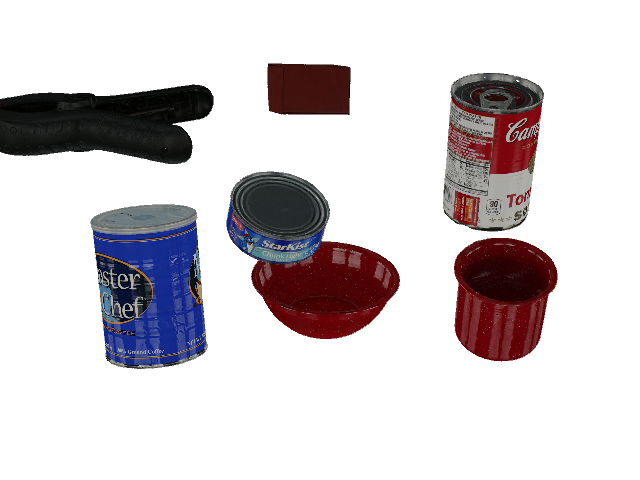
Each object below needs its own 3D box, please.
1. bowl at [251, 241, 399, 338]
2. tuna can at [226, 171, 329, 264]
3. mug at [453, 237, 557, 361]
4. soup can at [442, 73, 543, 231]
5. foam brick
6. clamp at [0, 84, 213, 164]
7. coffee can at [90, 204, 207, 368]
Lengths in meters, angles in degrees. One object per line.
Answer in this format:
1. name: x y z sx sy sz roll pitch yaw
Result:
1. bowl: 0.005 0.061 1.170 0.162 0.055 0.162 1 28 -1
2. tuna can: -0.037 -0.019 0.914 0.086 0.034 0.086 9 41 -8
3. mug: 0.164 0.050 0.999 0.093 0.081 0.117 -11 41 -13
4. soup can: 0.128 -0.066 0.806 0.068 0.102 0.068 0 31 0
5. foam brick: -0.012 -0.161 1.133 0.078 0.051 0.053 -2 12 -19
6. clamp: -0.155 -0.084 0.732 0.171 0.039 0.120 5 18 10
7. coffee can: -0.168 0.043 1.053 0.103 0.140 0.103 -3 14 1
